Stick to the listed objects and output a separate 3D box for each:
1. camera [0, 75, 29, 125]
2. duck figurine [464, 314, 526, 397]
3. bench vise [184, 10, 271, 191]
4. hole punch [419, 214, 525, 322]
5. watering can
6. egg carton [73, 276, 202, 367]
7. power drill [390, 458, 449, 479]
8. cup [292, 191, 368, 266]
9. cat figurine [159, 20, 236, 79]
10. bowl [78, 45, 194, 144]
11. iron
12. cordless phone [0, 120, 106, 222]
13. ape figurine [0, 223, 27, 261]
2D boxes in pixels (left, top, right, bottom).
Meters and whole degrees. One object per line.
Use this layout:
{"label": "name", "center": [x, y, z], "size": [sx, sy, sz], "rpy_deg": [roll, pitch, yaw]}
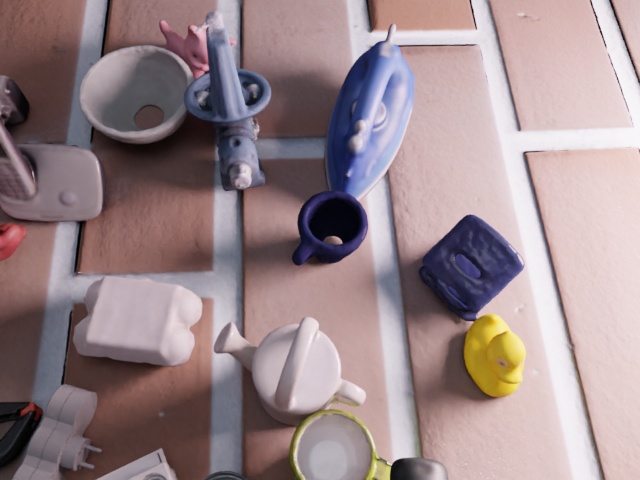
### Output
{"label": "camera", "center": [-0.515, -0.177, 0.821], "size": [0.143, 0.101, 0.137], "rpy_deg": [-2, 66, -3]}
{"label": "duck figurine", "center": [0.227, 0.139, 0.720], "size": [0.077, 0.086, 0.104], "rpy_deg": [-4, 66, -4]}
{"label": "bench vise", "center": [-0.111, -0.182, 0.776], "size": [0.121, 0.220, 0.207], "rpy_deg": [-26, 69, -13]}
{"label": "hole punch", "center": [0.199, 0.038, 0.761], "size": [0.101, 0.091, 0.108], "rpy_deg": [-39, 73, -17]}
{"label": "watering can", "center": [-0.034, 0.146, 0.646], "size": [0.173, 0.194, 0.101], "rpy_deg": [0, 66, -2]}
{"label": "egg carton", "center": [-0.229, 0.103, 0.726], "size": [0.150, 0.069, 0.107], "rpy_deg": [6, 66, 1]}
{"label": "power drill", "center": [0.088, 0.337, 0.558], "size": [0.075, 0.208, 0.229], "rpy_deg": [4, 66, 0]}
{"label": "cup", "center": [0.007, 0.003, 0.766], "size": [0.091, 0.095, 0.118], "rpy_deg": [39, 70, 14]}
{"label": "cat figurine", "center": [-0.192, -0.297, 0.880], "size": [0.127, 0.118, 0.067], "rpy_deg": [28, 68, 10]}
{"label": "bowl", "center": [-0.266, -0.204, 0.859], "size": [0.167, 0.075, 0.167], "rpy_deg": [1, 66, -2]}
{"label": "iron", "center": [0.069, -0.178, 0.824], "size": [0.118, 0.141, 0.258], "rpy_deg": [16, 66, 5]}
{"label": "cordless phone", "center": [-0.370, -0.100, 0.747], "size": [0.147, 0.185, 0.094], "rpy_deg": [-1, 66, -2]}
{"label": "ape figurine", "center": [-0.445, -0.014, 0.756], "size": [0.077, 0.092, 0.076], "rpy_deg": [33, 69, 12]}
